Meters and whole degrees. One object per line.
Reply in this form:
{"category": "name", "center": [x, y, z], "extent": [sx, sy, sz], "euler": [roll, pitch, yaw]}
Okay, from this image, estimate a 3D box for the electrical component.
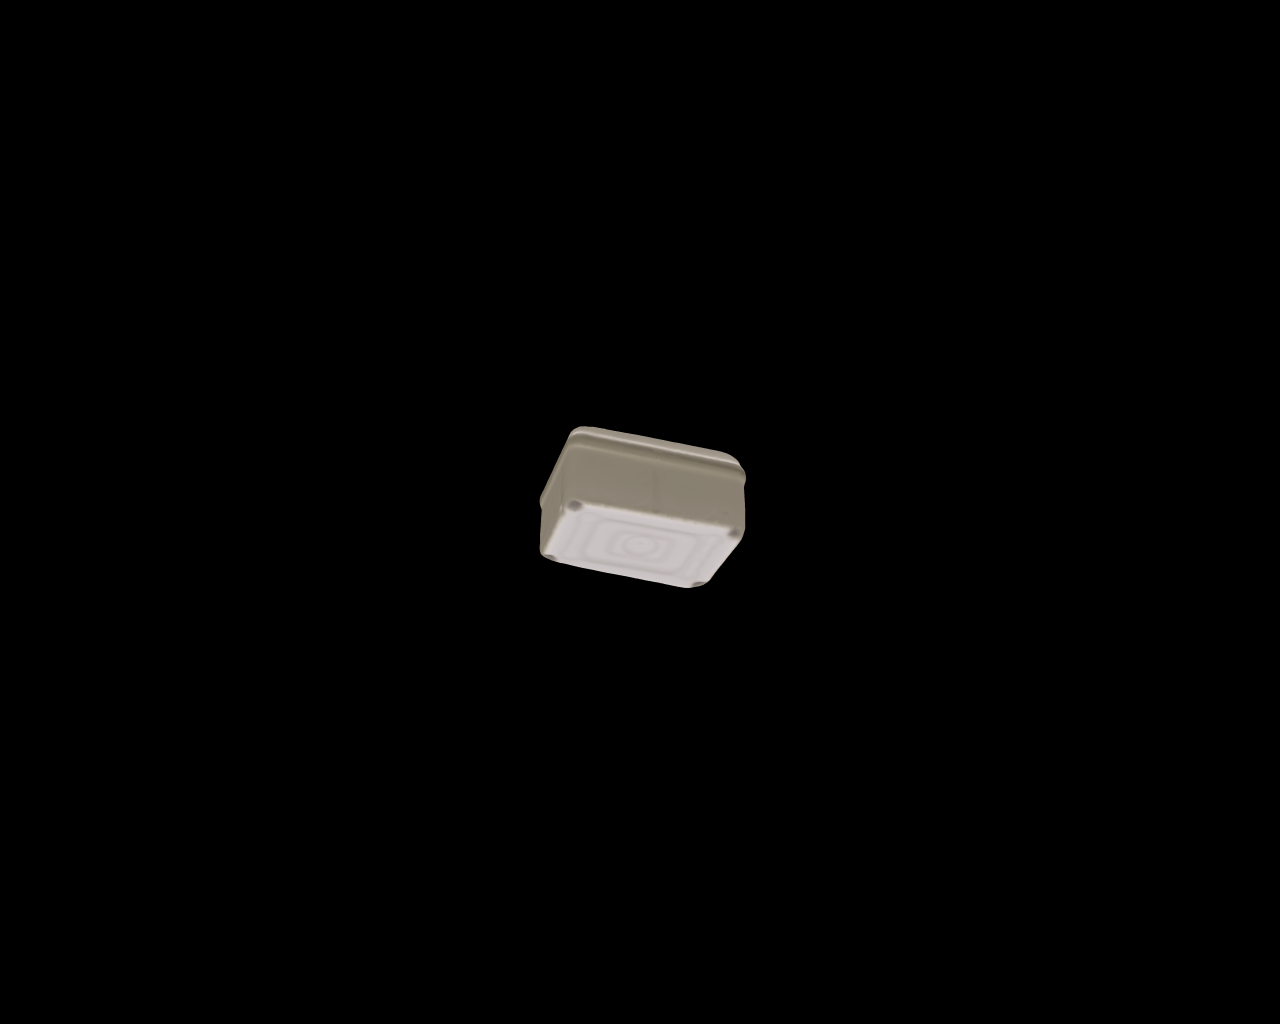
{"category": "electrical component", "center": [0.001, -0.003, 0.650], "extent": [0.113, 0.057, 0.078], "euler": [11, -35, -16]}
